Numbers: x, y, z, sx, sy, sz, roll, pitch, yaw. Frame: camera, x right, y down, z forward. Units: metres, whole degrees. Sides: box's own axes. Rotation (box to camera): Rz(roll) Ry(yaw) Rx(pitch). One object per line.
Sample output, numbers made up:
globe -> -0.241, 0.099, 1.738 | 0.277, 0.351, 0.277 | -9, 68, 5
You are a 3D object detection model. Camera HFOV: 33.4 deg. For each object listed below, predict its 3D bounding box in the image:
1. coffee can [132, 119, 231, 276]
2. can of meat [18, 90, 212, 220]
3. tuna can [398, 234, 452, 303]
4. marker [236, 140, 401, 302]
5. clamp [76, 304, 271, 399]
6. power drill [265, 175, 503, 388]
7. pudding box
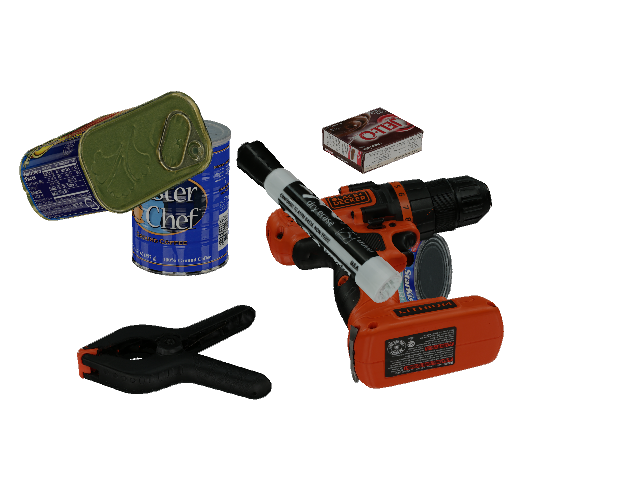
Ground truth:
coffee can -> -0.145, -0.047, 1.105 | 0.103, 0.140, 0.103 | 2, 21, -1
can of meat -> -0.138, -0.054, 0.709 | 0.084, 0.057, 0.101 | -7, 20, 45
tuna can -> 0.108, 0.035, 1.149 | 0.034, 0.086, 0.086 | 1, 1, 33
marker -> -0.004, -0.013, 0.555 | 0.121, 0.020, 0.020 | 44, 25, 29
clamp -> -0.129, 0.098, 0.964 | 0.171, 0.039, 0.120 | 3, 27, -4
power drill -> 0.066, 0.020, 0.792 | 0.184, 0.057, 0.188 | -13, 36, -9
pudding box -> 0.072, -0.140, 1.479 | 0.113, 0.039, 0.090 | -25, 41, -31
